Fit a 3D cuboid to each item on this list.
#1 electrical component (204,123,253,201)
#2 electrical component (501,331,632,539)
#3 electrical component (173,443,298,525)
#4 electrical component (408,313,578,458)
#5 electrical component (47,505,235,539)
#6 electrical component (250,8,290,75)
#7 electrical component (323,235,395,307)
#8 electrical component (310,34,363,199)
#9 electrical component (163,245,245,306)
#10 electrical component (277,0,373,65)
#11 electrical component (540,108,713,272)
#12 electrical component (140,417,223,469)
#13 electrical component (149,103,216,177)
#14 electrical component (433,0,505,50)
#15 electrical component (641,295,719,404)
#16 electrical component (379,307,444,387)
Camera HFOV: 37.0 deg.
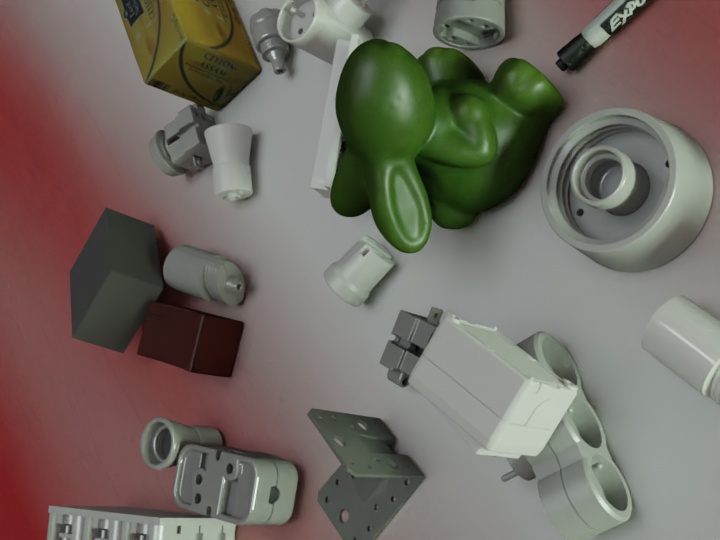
[{"bbox_3d":[-0.118,-0.096,0.983,0.044,0.044,0.065,-15,75,36],"label":"electrical component"},{"bbox_3d":[0.122,0.118,0.727,0.074,0.052,0.138,-35,59,29],"label":"electrical component"},{"bbox_3d":[-0.100,0.178,0.892,0.095,0.059,0.053,4,82,40],"label":"electrical component"},{"bbox_3d":[0.079,0.074,0.696,0.096,0.062,0.061,38,104,39],"label":"electrical component"},{"bbox_3d":[-0.192,0.241,0.932,0.150,0.089,0.061,-5,77,39],"label":"electrical component"},{"bbox_3d":[-0.079,-0.206,0.980,0.035,0.035,0.061,-29,65,31],"label":"electrical component"},{"bbox_3d":[0.000,0.000,0.865,0.046,0.040,0.040,-47,55,15],"label":"electrical component"},{"bbox_3d":[0.005,-0.117,0.867,0.063,0.079,0.121,9,85,11],"label":"electrical component"},{"bbox_3d":[-0.136,0.006,0.971,0.081,0.043,0.043,17,91,40],"label":"electrical component"},{"bbox_3d":[-0.017,-0.212,0.903,0.079,0.077,0.044,-45,55,22],"label":"electrical component"},{"bbox_3d":[0.173,-0.057,0.721,0.108,0.060,0.108,-10,73,38],"label":"electrical component"},{"bbox_3d":[-0.152,0.152,0.936,0.044,0.065,0.044,-9,75,37],"label":"electrical component"},{"bbox_3d":[-0.167,-0.120,1.026,0.055,0.048,0.066,-28,63,23],"label":"electrical component"},{"bbox_3d":[0.086,-0.204,0.832,0.055,0.055,0.047,-6,72,38],"label":"electrical component"},{"bbox_3d":[0.220,0.056,0.667,0.081,0.043,0.043,42,107,37],"label":"electrical component"},{"bbox_3d":[0.052,0.062,0.803,0.055,0.048,0.066,26,96,47],"label":"electrical component"}]
